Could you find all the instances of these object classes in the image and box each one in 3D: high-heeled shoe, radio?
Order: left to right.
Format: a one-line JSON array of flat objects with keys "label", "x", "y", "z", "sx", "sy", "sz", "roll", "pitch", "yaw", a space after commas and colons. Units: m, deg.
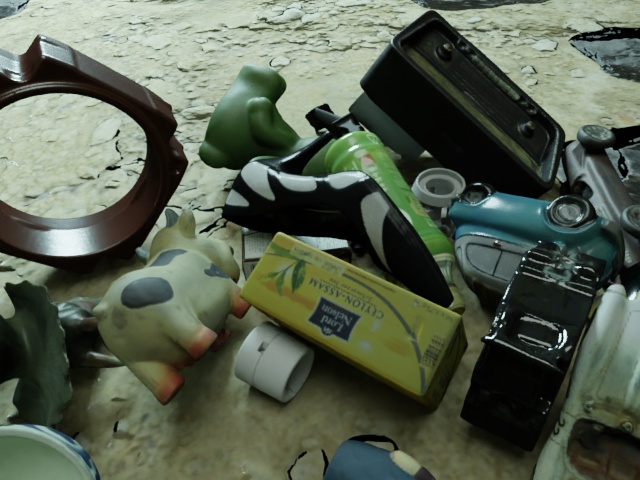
[{"label": "high-heeled shoe", "x": -0.001, "y": -0.001, "z": 0.488, "sx": 0.145, "sy": 0.086, "sz": 0.249, "roll": -40, "pitch": 53, "yaw": 9}, {"label": "radio", "x": 0.168, "y": -0.146, "z": 0.611, "sx": 0.229, "sy": 0.073, "sz": 0.131, "roll": 42, "pitch": 50, "yaw": -5}]

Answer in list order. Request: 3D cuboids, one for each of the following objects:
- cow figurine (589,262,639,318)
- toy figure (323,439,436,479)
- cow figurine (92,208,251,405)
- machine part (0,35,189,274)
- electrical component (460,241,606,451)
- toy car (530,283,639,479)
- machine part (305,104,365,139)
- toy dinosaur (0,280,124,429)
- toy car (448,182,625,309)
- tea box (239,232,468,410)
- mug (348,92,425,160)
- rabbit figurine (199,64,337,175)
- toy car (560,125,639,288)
[{"label": "cow figurine", "x": 0.250, "y": 0.088, "z": 0.421, "sx": 0.068, "sy": 0.098, "sz": 0.167, "roll": 23, "pitch": 51, "yaw": 18}, {"label": "toy figure", "x": 0.075, "y": 0.187, "z": 0.355, "sx": 0.155, "sy": 0.064, "sz": 0.058, "roll": 22, "pitch": 34, "yaw": 26}, {"label": "cow figurine", "x": -0.127, "y": 0.043, "z": 0.475, "sx": 0.127, "sy": 0.085, "sz": 0.195, "roll": 40, "pitch": 18, "yaw": -1}, {"label": "machine part", "x": -0.250, "y": -0.075, "z": 0.528, "sx": 0.201, "sy": 0.201, "sz": 0.087, "roll": -55, "pitch": 40, "yaw": 12}, {"label": "electrical component", "x": 0.156, "y": 0.084, "z": 0.404, "sx": 0.058, "sy": 0.134, "sz": 0.115, "roll": 24, "pitch": 48, "yaw": 26}, {"label": "toy car", "x": 0.193, "y": 0.126, "z": 0.352, "sx": 0.074, "sy": 0.056, "sz": 0.201, "roll": 20, "pitch": 88, "yaw": 25}, {"label": "machine part", "x": 0.031, "y": -0.142, "z": 0.701, "sx": 0.039, "sy": 0.084, "sz": 0.139, "roll": -50, "pitch": 39, "yaw": 4}, {"label": "toy dinosaur", "x": -0.294, "y": 0.051, "z": 0.351, "sx": 0.192, "sy": 0.404, "sz": 0.131, "roll": 1, "pitch": 70, "yaw": 20}, {"label": "toy car", "x": 0.185, "y": 0.016, "z": 0.501, "sx": 0.162, "sy": 0.109, "sz": 0.103, "roll": 19, "pitch": 65, "yaw": 34}, {"label": "tea box", "x": 0.030, "y": 0.067, "z": 0.448, "sx": 0.170, "sy": 0.098, "sz": 0.068, "roll": 23, "pitch": 75, "yaw": 27}, {"label": "mug", "x": 0.097, "y": -0.152, "z": 0.691, "sx": 0.081, "sy": 0.109, "sz": 0.107, "roll": -43, "pitch": 92, "yaw": -11}, {"label": "rabbit figurine", "x": -0.046, "y": -0.109, "z": 0.640, "sx": 0.170, "sy": 0.121, "sz": 0.159, "roll": 25, "pitch": 53, "yaw": 8}, {"label": "toy car", "x": 0.290, "y": -0.035, "z": 0.553, "sx": 0.053, "sy": 0.089, "sz": 0.202, "roll": 3, "pitch": 45, "yaw": 3}]
